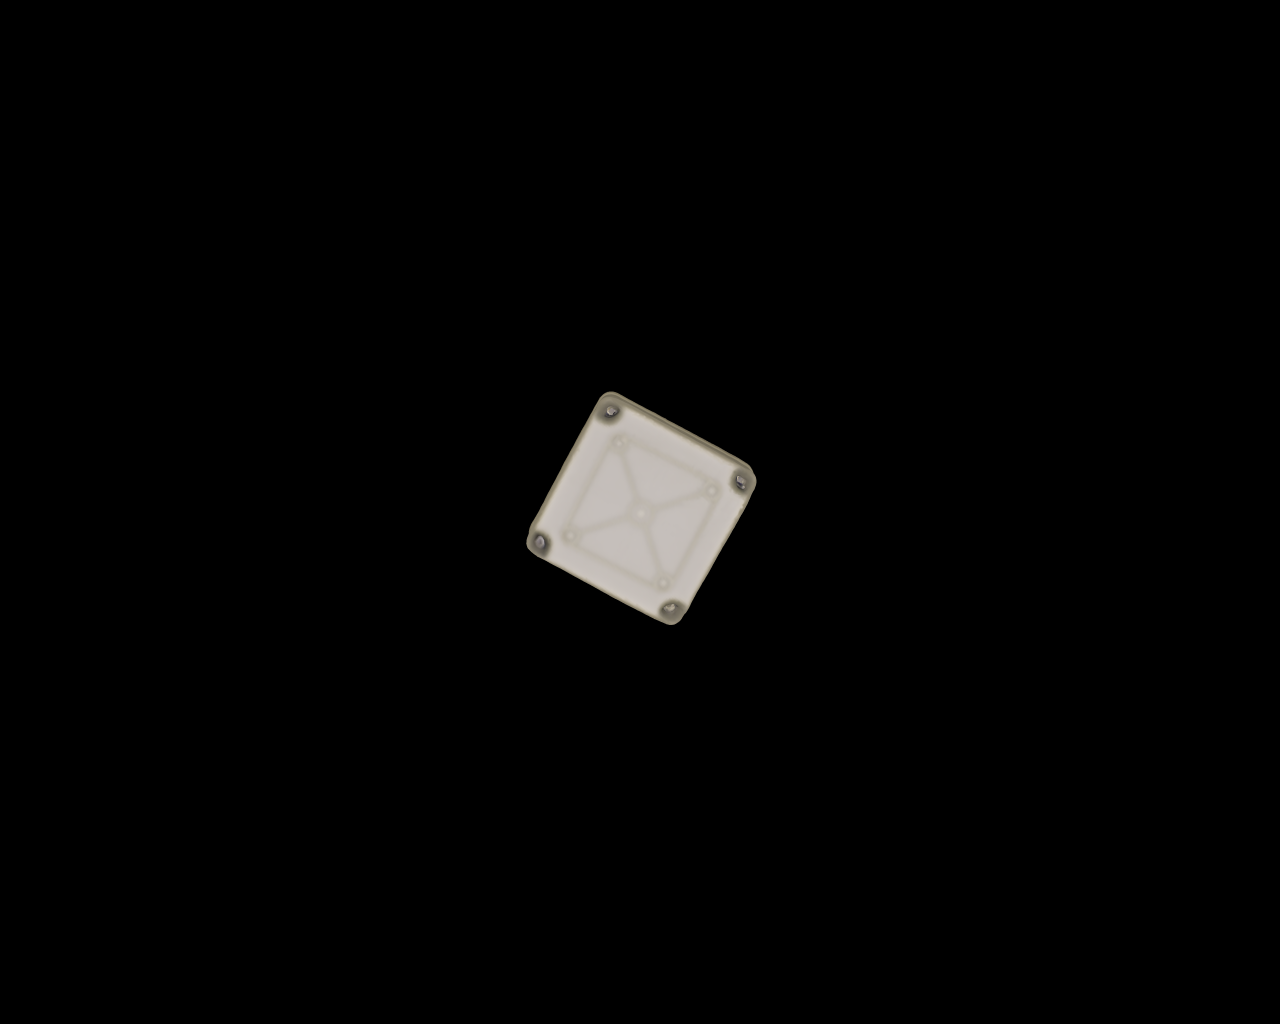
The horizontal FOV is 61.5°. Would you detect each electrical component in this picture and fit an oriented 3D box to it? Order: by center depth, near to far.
[{"bbox_3d":[0.001,-0.003,0.650,0.109,0.108,0.056,28,7,-4],"label":"electrical component"}]
